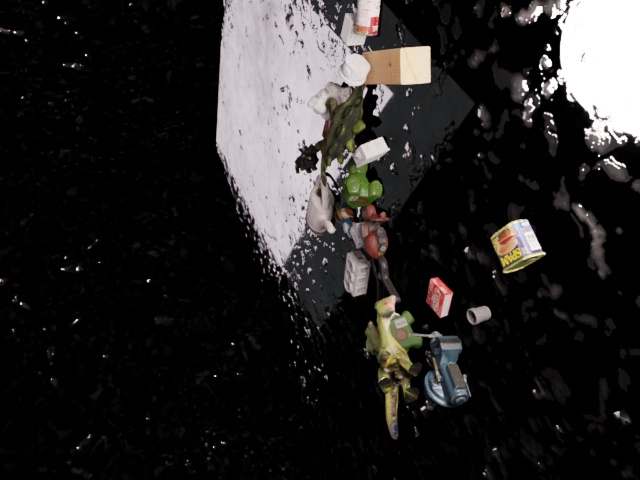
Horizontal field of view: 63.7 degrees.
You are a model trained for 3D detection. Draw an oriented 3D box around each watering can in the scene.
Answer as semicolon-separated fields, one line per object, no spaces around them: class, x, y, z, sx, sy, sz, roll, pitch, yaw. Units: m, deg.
watering can;0.006;-0.103;2.047;0.219;0.104;0.356;103;165;-47

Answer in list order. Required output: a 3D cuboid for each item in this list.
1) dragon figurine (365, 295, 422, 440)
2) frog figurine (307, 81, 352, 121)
dragon figurine;0.192;0.355;1.519;0.247;0.122;0.403;-119;30;-63
frog figurine;0.023;-0.470;1.762;0.134;0.160;0.125;103;149;-48
